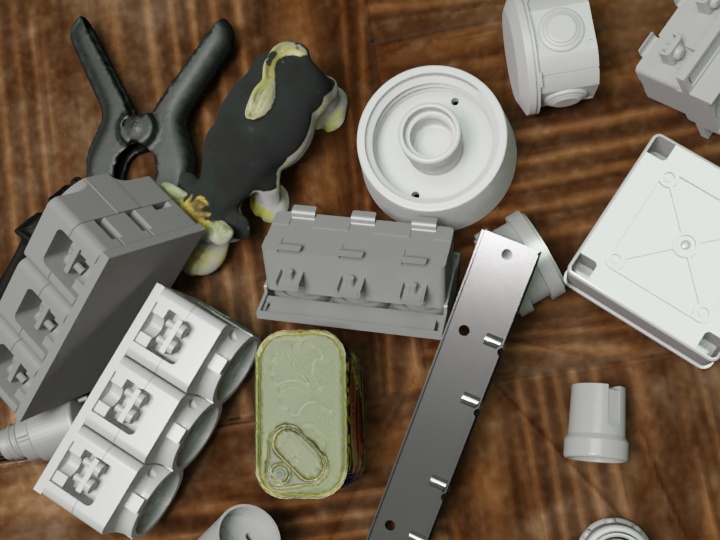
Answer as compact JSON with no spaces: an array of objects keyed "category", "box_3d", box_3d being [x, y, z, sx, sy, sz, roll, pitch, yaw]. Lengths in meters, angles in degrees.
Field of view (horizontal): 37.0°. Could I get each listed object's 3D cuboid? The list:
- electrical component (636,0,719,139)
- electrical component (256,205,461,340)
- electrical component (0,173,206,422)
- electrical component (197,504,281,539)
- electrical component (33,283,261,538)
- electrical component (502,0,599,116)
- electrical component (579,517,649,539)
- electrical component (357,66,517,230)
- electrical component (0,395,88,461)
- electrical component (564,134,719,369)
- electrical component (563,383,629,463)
[{"category":"electrical component","box_3d":[0.238,-0.157,0.693,0.063,0.079,0.121,35,88,35]},{"category":"electrical component","box_3d":[0.000,0.000,0.704,0.121,0.063,0.078,6,42,11]},{"category":"electrical component","box_3d":[-0.180,0.015,0.695,0.062,0.089,0.150,44,121,15]},{"category":"electrical component","box_3d":[-0.088,0.187,0.697,0.043,0.043,0.081,54,136,13]},{"category":"electrical component","box_3d":[-0.131,0.093,0.705,0.062,0.089,0.150,30,87,13]},{"category":"electrical component","box_3d":[0.124,-0.144,0.704,0.051,0.080,0.080,-9,80,4]},{"category":"electrical component","box_3d":[0.157,0.177,0.656,0.048,0.062,0.048,-2,81,10]},{"category":"electrical component","box_3d":[0.049,-0.083,0.716,0.108,0.060,0.108,-2,81,10]},{"category":"electrical component","box_3d":[-0.220,0.112,0.743,0.078,0.040,0.040,-19,78,7]},{"category":"electrical component","box_3d":[0.203,-0.011,0.680,0.109,0.056,0.108,33,88,13]},{"category":"electrical component","box_3d":[0.150,0.097,0.682,0.040,0.040,0.046,3,76,10]}]
